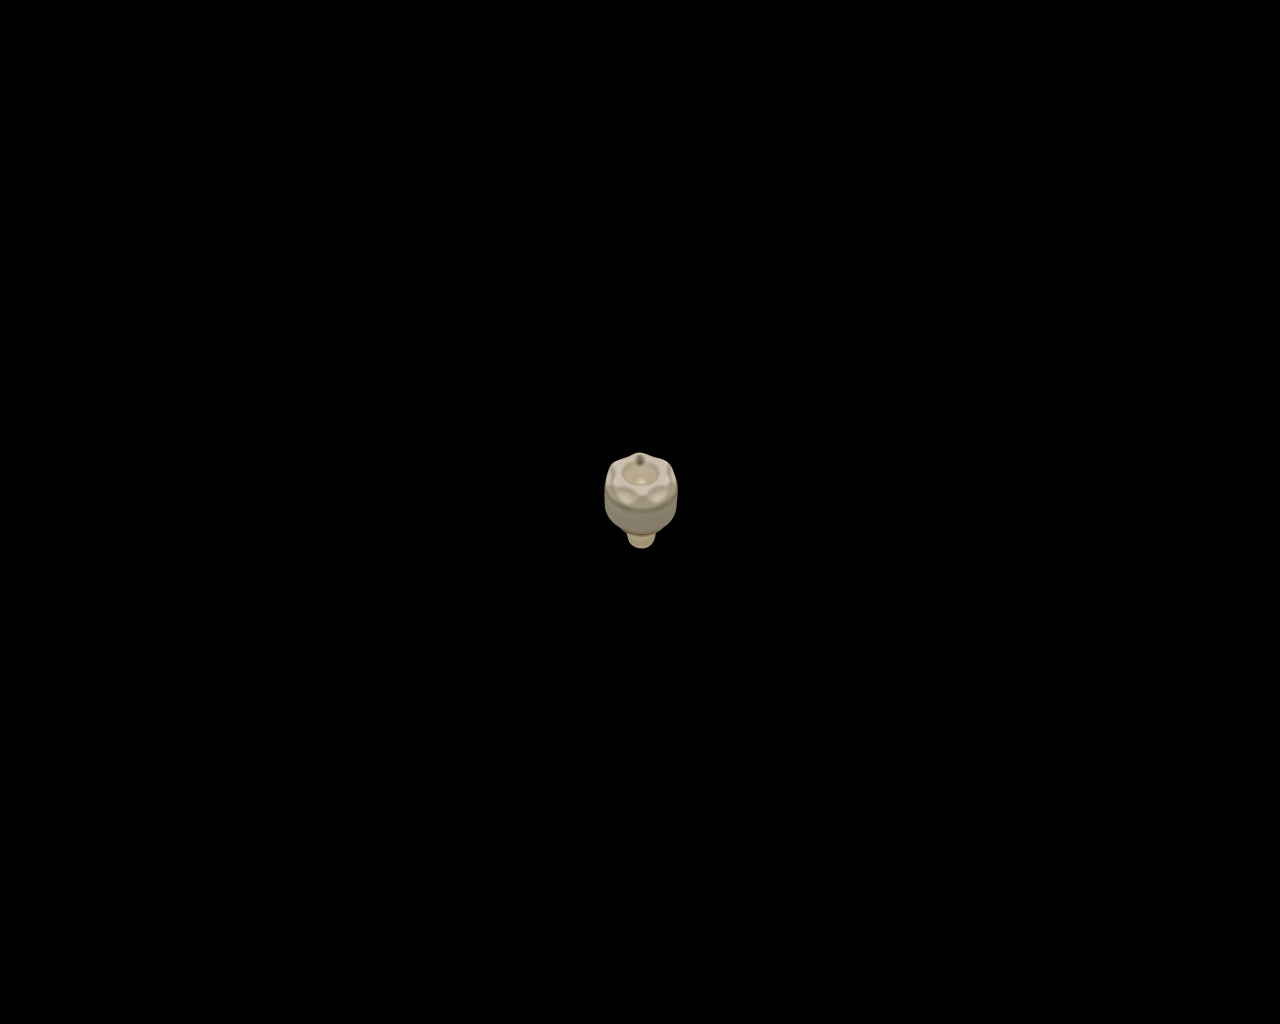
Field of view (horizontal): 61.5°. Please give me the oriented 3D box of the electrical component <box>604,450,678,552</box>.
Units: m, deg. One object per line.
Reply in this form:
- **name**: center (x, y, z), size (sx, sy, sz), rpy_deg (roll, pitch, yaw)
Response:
- **electrical component**: center (0.001, -0.003, 0.650), size (0.043, 0.043, 0.062), rpy_deg (0, -45, 0)
